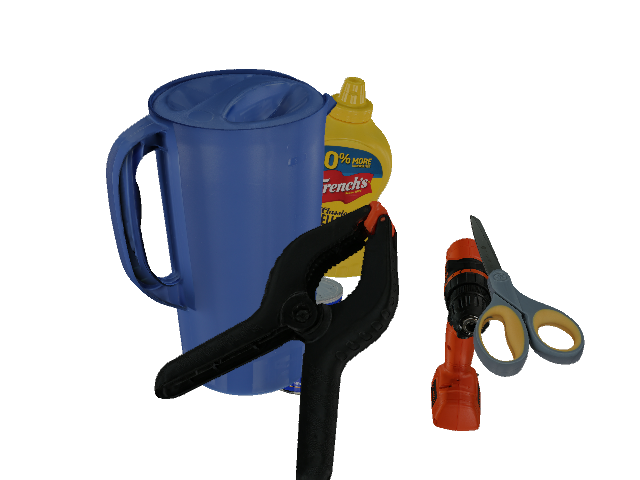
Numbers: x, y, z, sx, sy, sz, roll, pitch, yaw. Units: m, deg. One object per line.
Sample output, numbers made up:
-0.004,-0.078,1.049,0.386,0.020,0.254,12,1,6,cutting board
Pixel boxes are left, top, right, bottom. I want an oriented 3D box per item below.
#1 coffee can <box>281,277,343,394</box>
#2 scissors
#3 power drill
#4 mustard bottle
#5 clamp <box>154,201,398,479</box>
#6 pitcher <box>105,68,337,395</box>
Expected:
-0.021,0.132,1.499,0.103,0.140,0.103,1,18,0,coffee can
0.170,0.042,0.898,0.096,0.016,0.201,6,38,6,scissors
0.157,0.111,1.168,0.057,0.188,0.184,6,24,5,power drill
0.016,-0.060,0.994,0.096,0.192,0.058,8,28,-5,mustard bottle
-0.002,0.058,0.614,0.120,0.171,0.039,40,-6,19,clamp
-0.069,-0.001,0.831,0.149,0.243,0.145,5,27,9,pitcher
